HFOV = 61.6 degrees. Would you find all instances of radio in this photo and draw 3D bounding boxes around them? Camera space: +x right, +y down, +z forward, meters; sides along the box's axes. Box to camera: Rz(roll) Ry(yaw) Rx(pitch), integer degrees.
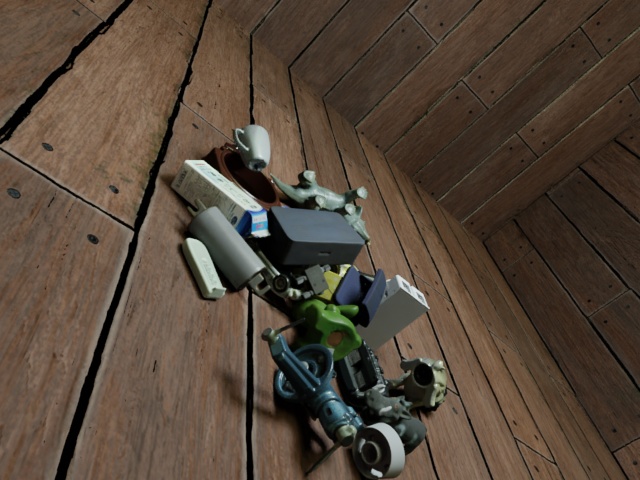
[{"bbox_3d":[-0.019,-0.009,1.254,0.229,0.073,0.131,3,37,-41],"label":"radio"}]

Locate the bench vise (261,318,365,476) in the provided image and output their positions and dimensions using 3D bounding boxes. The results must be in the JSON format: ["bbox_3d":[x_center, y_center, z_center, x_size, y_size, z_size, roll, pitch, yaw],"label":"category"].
[{"bbox_3d":[-0.023,0.247,0.927,0.240,0.129,0.224,56,6,-30],"label":"bench vise"}]

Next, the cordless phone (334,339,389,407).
[{"bbox_3d":[0.117,0.315,1.194,0.184,0.089,0.147,44,17,-41],"label":"cordless phone"}]

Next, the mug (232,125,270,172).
[{"bbox_3d":[-0.170,-0.230,1.346,0.109,0.081,0.107,33,33,-48],"label":"mug"}]

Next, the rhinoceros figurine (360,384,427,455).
[{"bbox_3d":[0.147,0.366,1.087,0.190,0.112,0.073,44,22,-30],"label":"rhinoceros figurine"}]

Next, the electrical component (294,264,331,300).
[{"bbox_3d":[-0.009,0.089,1.167,0.094,0.021,0.063,-24,87,-33],"label":"electrical component"}]

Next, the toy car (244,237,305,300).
[{"bbox_3d":[-0.108,0.061,1.199,0.202,0.056,0.073,48,19,23],"label":"toy car"}]

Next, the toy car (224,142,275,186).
[{"bbox_3d":[-0.197,-0.188,1.493,0.202,0.053,0.089,44,16,-21],"label":"toy car"}]

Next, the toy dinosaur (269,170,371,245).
[{"bbox_3d":[-0.001,-0.115,1.643,0.405,0.192,0.131,23,64,-21],"label":"toy dinosaur"}]

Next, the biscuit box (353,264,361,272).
[{"bbox_3d":[0.128,0.152,1.504,0.202,0.059,0.063,45,21,-7],"label":"biscuit box"}]

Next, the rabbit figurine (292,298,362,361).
[{"bbox_3d":[0.009,0.169,1.140,0.159,0.121,0.170,2,19,-25],"label":"rabbit figurine"}]

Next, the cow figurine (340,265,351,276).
[{"bbox_3d":[0.046,0.100,1.413,0.168,0.098,0.068,42,8,33],"label":"cow figurine"}]

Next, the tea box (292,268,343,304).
[{"bbox_3d":[0.018,0.119,1.275,0.169,0.098,0.068,26,70,-46],"label":"tea box"}]

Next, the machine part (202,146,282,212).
[{"bbox_3d":[-0.198,-0.129,1.341,0.201,0.087,0.201,26,30,-41],"label":"machine part"}]

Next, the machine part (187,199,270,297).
[{"bbox_3d":[-0.192,0.018,1.102,0.243,0.079,0.079,50,21,6],"label":"machine part"}]

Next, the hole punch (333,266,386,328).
[{"bbox_3d":[0.107,0.131,1.237,0.115,0.092,0.142,55,48,-36],"label":"hole punch"}]

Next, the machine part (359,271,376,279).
[{"bbox_3d":[0.131,0.150,1.434,0.084,0.039,0.139,16,56,-33],"label":"machine part"}]

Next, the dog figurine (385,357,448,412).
[{"bbox_3d":[0.271,0.344,1.296,0.190,0.172,0.121,11,52,-47],"label":"dog figurine"}]
